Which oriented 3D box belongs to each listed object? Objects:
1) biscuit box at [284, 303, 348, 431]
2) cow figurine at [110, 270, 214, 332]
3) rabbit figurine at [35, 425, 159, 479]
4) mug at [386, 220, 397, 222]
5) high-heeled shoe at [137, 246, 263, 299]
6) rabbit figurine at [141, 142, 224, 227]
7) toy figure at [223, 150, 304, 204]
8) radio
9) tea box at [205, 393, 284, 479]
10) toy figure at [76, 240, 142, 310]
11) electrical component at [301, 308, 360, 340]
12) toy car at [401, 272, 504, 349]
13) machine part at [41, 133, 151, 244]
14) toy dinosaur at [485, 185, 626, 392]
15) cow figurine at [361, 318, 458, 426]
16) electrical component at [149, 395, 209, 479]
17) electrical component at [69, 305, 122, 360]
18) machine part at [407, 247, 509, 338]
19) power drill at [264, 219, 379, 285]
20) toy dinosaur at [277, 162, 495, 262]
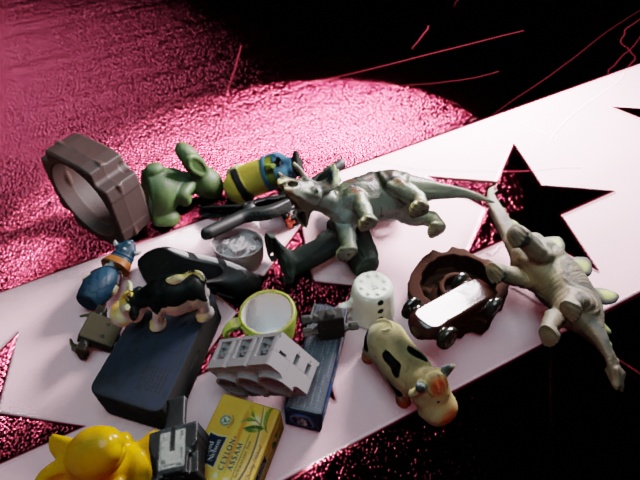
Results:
[{"bbox_3d":[-0.004,0.203,0.879,0.063,0.059,0.203,10,48,10],"label":"biscuit box"},{"bbox_3d":[-0.262,0.096,0.868,0.167,0.098,0.068,-10,52,-7],"label":"cow figurine"},{"bbox_3d":[-0.294,0.298,0.728,0.162,0.173,0.122,5,51,1],"label":"rabbit figurine"},{"bbox_3d":[0.128,-0.078,1.129,0.107,0.080,0.110,-26,64,-10],"label":"mug"},{"bbox_3d":[-0.231,0.060,1.029,0.249,0.086,0.145,14,8,40],"label":"high-heeled shoe"},{"bbox_3d":[-0.291,-0.127,1.154,0.170,0.158,0.121,-13,36,-30],"label":"rabbit figurine"},{"bbox_3d":[-0.124,-0.137,1.160,0.180,0.082,0.089,-13,40,13],"label":"toy figure"},{"bbox_3d":[-0.267,0.187,0.899,0.131,0.073,0.230,8,46,11],"label":"radio"},{"bbox_3d":[-0.126,0.320,0.771,0.098,0.068,0.170,11,50,13],"label":"tea box"},{"bbox_3d":[-0.402,0.062,1.026,0.058,0.064,0.154,-25,29,42],"label":"toy figure"},{"bbox_3d":[0.017,0.133,0.858,0.094,0.063,0.021,-5,48,-4],"label":"electrical component"},{"bbox_3d":[0.216,0.112,0.869,0.202,0.053,0.089,-19,43,-41],"label":"toy car"},{"bbox_3d":[-0.447,-0.101,1.083,0.202,0.200,0.087,26,51,24],"label":"machine part"},{"bbox_3d":[0.388,0.048,0.939,0.198,0.105,0.472,11,43,-36],"label":"toy dinosaur"},{"bbox_3d":[0.141,0.200,0.831,0.085,0.127,0.195,-26,49,-16],"label":"cow figurine"},{"bbox_3d":[-0.195,0.280,0.738,0.075,0.047,0.119,-17,43,0],"label":"electrical component"},{"bbox_3d":[-0.394,0.161,0.948,0.078,0.045,0.102,20,48,-18],"label":"electrical component"},{"bbox_3d":[0.247,0.093,0.973,0.179,0.056,0.179,-2,47,2],"label":"machine part"},{"bbox_3d":[-0.002,-0.003,1.066,0.207,0.085,0.232,-15,51,-22],"label":"power drill"},{"bbox_3d":[0.109,-0.080,1.019,0.405,0.131,0.192,-9,50,-20],"label":"toy dinosaur"}]
